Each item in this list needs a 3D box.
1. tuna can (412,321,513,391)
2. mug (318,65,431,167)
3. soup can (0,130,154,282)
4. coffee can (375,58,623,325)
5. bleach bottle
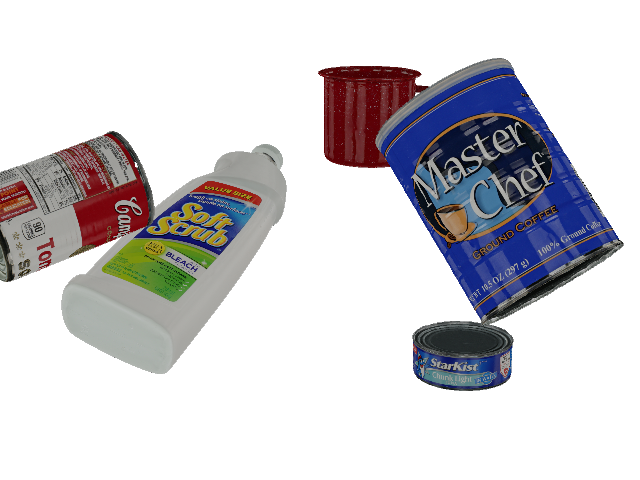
[{"bbox_3d":[0.122,0.099,0.916,0.086,0.034,0.086,-1,14,0],"label":"tuna can"},{"bbox_3d":[0.056,-0.113,0.974,0.117,0.081,0.093,0,16,-1],"label":"mug"},{"bbox_3d":[-0.168,-0.023,0.686,0.102,0.068,0.069,-24,12,-27],"label":"soup can"},{"bbox_3d":[0.113,-0.031,0.689,0.102,0.140,0.103,-28,-12,-7],"label":"coffee can"},{"bbox_3d":[-0.104,-0.005,0.892,0.102,0.068,0.250,24,46,9],"label":"bleach bottle"}]
